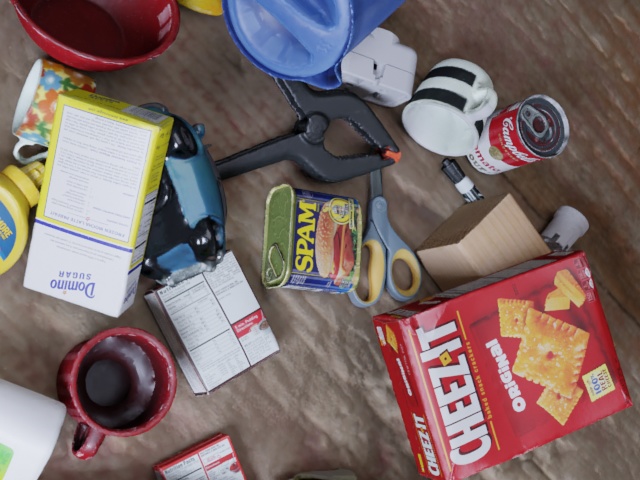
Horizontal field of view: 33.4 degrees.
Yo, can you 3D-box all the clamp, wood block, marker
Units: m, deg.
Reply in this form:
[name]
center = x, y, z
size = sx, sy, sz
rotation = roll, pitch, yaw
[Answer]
[clamp]
center = -0.018, -0.104, 1.062
size = 0.209, 0.036, 0.164
rotation = 24, 90, -24
[wood block]
center = 0.207, 0.062, 1.132
size = 0.090, 0.091, 0.206
rotation = -42, 101, -25
[marker]
center = 0.173, -0.042, 1.171
size = 0.121, 0.020, 0.020
rotation = 50, 65, -12

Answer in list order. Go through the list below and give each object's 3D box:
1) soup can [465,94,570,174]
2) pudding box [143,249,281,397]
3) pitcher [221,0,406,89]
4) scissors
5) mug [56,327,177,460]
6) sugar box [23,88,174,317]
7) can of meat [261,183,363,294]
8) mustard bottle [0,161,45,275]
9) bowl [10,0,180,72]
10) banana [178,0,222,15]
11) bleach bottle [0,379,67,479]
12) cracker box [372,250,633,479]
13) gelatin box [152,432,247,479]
[soup can]
center = 0.210, -0.112, 1.152
size = 0.068, 0.102, 0.068
rotation = 4, 81, -26
[pudding box]
center = -0.100, 0.078, 1.006
size = 0.089, 0.039, 0.113
rotation = -28, 93, -26
[pitcher]
center = 0.017, -0.264, 1.021
size = 0.145, 0.149, 0.242
rotation = 27, 38, 14
[scissors]
center = 0.075, -0.023, 1.121
size = 0.096, 0.016, 0.201
rotation = 19, 74, -24
[mug]
center = -0.186, 0.135, 0.930
size = 0.093, 0.082, 0.117
rotation = 25, 72, -22
[sugar box]
center = -0.190, -0.031, 0.913
size = 0.093, 0.048, 0.176
rotation = 18, 110, 7
[can of meat]
center = -0.007, 0.001, 1.054
size = 0.083, 0.058, 0.102
rotation = 8, 79, -28
[mustard bottle]
center = -0.306, -0.003, 0.903
size = 0.191, 0.058, 0.096
rotation = -44, 105, -25
[bowl]
center = -0.211, -0.207, 0.965
size = 0.162, 0.055, 0.162
rotation = 16, 52, -22
[banana]
center = -0.165, -0.293, 1.027
size = 0.069, 0.037, 0.198
rotation = -37, 100, -28
[bleach bottle]
center = -0.339, 0.128, 0.857
size = 0.250, 0.103, 0.068
rotation = 26, 36, -14
[cracker box]
center = 0.178, 0.118, 1.027
size = 0.213, 0.072, 0.164
rotation = -18, 93, -20
[gelatin box]
center = -0.105, 0.233, 0.986
size = 0.073, 0.030, 0.089
rotation = -23, 93, -26
